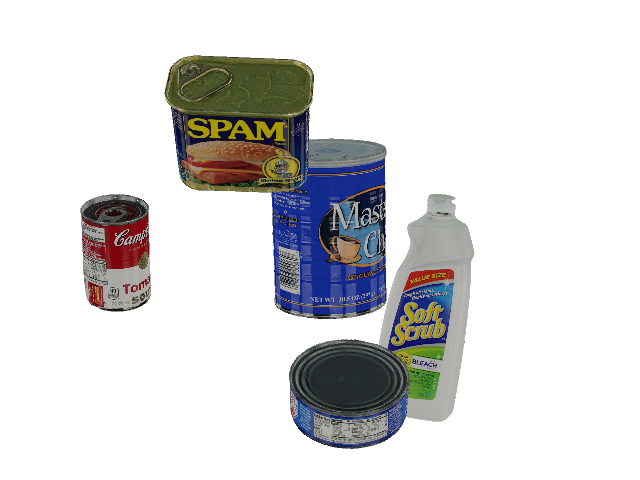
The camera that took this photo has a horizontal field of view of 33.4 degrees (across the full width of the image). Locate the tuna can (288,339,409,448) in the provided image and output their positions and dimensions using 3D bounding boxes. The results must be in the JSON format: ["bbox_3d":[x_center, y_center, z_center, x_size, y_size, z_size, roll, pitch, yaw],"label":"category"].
[{"bbox_3d":[0.020,0.109,0.763,0.086,0.034,0.086,0,31,0],"label":"tuna can"}]

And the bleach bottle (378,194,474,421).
[{"bbox_3d":[0.115,0.072,1.199,0.103,0.251,0.068,9,14,18],"label":"bleach bottle"}]

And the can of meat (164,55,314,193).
[{"bbox_3d":[-0.056,-0.081,0.767,0.102,0.057,0.084,3,-40,1],"label":"can of meat"}]

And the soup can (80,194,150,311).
[{"bbox_3d":[-0.208,0.013,1.089,0.068,0.102,0.068,2,26,-1],"label":"soup can"}]

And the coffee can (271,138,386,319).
[{"bbox_3d":[0.008,-0.013,0.948,0.103,0.140,0.103,-1,15,0],"label":"coffee can"}]
